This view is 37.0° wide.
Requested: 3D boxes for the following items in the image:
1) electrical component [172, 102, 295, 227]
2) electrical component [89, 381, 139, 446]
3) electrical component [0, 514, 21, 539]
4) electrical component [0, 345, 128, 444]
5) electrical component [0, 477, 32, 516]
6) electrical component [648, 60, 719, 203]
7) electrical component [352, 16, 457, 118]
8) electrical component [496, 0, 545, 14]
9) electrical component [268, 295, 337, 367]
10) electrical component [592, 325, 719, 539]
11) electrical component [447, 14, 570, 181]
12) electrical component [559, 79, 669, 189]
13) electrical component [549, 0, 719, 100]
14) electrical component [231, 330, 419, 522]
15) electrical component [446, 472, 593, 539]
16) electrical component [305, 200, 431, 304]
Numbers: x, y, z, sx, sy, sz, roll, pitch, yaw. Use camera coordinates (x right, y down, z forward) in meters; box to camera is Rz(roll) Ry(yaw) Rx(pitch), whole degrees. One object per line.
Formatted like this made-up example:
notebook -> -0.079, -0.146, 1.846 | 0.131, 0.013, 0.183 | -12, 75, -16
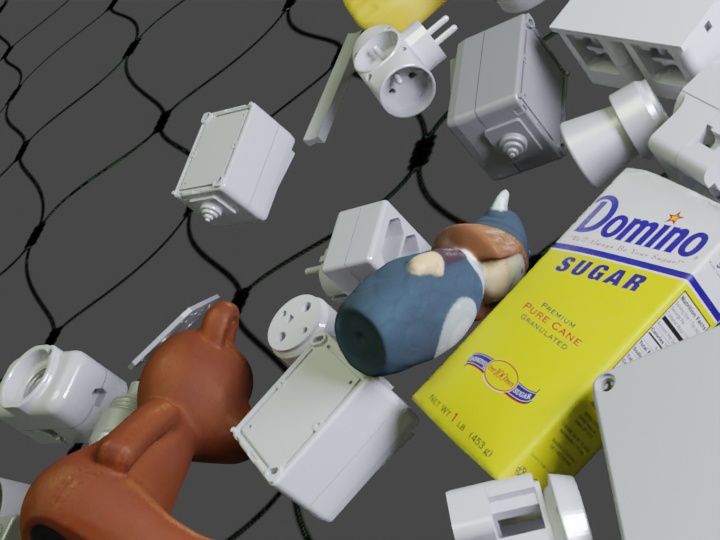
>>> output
electrical component -> -0.100, -0.076, 0.862 | 0.062, 0.061, 0.096 | -5, 58, 42
electrical component -> -0.163, 0.108, 0.757 | 0.043, 0.043, 0.062 | -16, 44, 34
electrical component -> -0.202, 0.205, 0.658 | 0.048, 0.100, 0.099 | -21, 41, 49
electrical component -> -0.234, 0.096, 0.825 | 0.095, 0.059, 0.053 | -9, 50, 39
electrical component -> -0.252, 0.197, 0.763 | 0.099, 0.064, 0.099 | -37, 38, 35
electrical component -> 0.204, -0.077, 0.567 | 0.089, 0.050, 0.055 | -44, 36, 3
electrical component -> 0.039, -0.163, 0.816 | 0.079, 0.044, 0.077 | -38, 37, 10
electrical component -> 0.116, -0.227, 0.799 | 0.055, 0.047, 0.055 | -26, 41, 25
electrical component -> -0.024, 0.047, 0.669 | 0.045, 0.055, 0.045 | -26, 41, 25
electrical component -> 0.164, 0.080, 0.453 | 0.109, 0.056, 0.108 | -27, 40, 24
electrical component -> 0.093, -0.105, 0.693 | 0.061, 0.062, 0.096 | -18, 45, 33
electrical component -> 0.151, -0.079, 0.627 | 0.055, 0.045, 0.045 | -30, 39, 20
electrical component -> 0.219, -0.191, 0.652 | 0.186, 0.060, 0.105 | -52, 36, -8
electrical component -> -0.013, 0.086, 0.616 | 0.096, 0.061, 0.062 | -48, 36, -3
electrical component -> 0.076, 0.125, 0.487 | 0.057, 0.078, 0.058 | -14, 40, 5
electrical component -> 0.000, 0.000, 0.681 | 0.077, 0.066, 0.047 | -13, 48, 37
